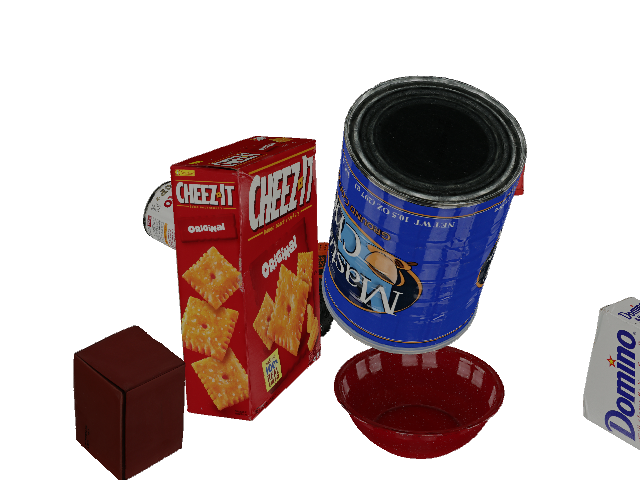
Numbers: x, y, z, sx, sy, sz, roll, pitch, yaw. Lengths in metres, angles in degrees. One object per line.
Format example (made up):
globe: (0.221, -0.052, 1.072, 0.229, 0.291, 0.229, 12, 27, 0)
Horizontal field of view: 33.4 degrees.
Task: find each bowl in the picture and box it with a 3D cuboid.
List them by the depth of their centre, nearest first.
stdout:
bowl: (0.094, 0.160, 1.025, 0.162, 0.055, 0.162, -1, 26, 0)

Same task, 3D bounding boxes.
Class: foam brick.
foam brick: (-0.125, 0.105, 0.696, 0.053, 0.078, 0.051, 32, 40, 33)

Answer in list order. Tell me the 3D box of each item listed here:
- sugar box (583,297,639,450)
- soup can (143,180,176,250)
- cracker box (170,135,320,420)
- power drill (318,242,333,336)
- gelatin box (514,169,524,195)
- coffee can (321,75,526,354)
sugar box: (0.261, 0.115, 0.719, 0.048, 0.093, 0.176, -15, 29, -38)
soup can: (-0.128, -0.015, 1.127, 0.102, 0.068, 0.068, 24, 12, 27)
cracker box: (-0.057, 0.026, 0.932, 0.072, 0.214, 0.164, 5, 15, 21)
power drill: (0.065, 0.056, 1.241, 0.187, 0.057, 0.184, 1, 28, 5)
gelatin box: (0.115, -0.061, 0.849, 0.073, 0.030, 0.089, -6, 25, -5)
coffee can: (0.058, -0.013, 0.641, 0.102, 0.103, 0.140, 0, -40, -6)
